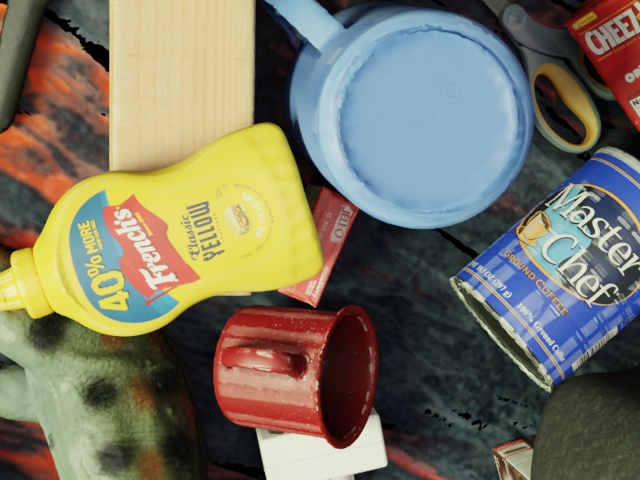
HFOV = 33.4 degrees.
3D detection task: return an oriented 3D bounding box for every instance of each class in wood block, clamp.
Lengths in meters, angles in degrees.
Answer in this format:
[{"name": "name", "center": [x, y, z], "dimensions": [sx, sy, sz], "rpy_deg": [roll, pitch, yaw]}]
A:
[{"name": "wood block", "center": [-0.090, -0.072, 0.693], "dimensions": [0.090, 0.090, 0.206], "rpy_deg": [1, 95, -8]}, {"name": "clamp", "center": [-0.191, -0.181, 0.697], "dimensions": [0.210, 0.036, 0.164], "rpy_deg": [-34, 99, -3]}]

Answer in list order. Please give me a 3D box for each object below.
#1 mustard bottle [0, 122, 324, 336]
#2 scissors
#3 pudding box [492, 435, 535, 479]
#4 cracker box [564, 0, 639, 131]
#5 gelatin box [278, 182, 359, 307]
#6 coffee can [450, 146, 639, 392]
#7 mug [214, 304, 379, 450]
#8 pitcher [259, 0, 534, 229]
[{"name": "mustard bottle", "center": [-0.101, 0.003, 0.623], "dimensions": [0.191, 0.058, 0.096], "rpy_deg": [-18, 99, -6]}, {"name": "scissors", "center": [0.156, -0.159, 0.752], "dimensions": [0.096, 0.016, 0.202], "rpy_deg": [-29, 98, -5]}, {"name": "pudding box", "center": [0.162, 0.204, 0.748], "dimensions": [0.039, 0.090, 0.113], "rpy_deg": [-15, 96, -8]}, {"name": "cracker box", "center": [0.268, -0.099, 0.703], "dimensions": [0.213, 0.072, 0.164], "rpy_deg": [53, 44, -8]}, {"name": "gelatin box", "center": [-0.005, 0.001, 0.710], "dimensions": [0.030, 0.089, 0.073], "rpy_deg": [23, 92, -9]}, {"name": "coffee can", "center": [0.175, 0.019, 0.726], "dimensions": [0.140, 0.103, 0.103], "rpy_deg": [-41, 98, -2]}, {"name": "mug", "center": [-0.022, 0.084, 0.692], "dimensions": [0.082, 0.117, 0.093], "rpy_deg": [3, 82, 27]}, {"name": "pitcher", "center": [0.038, -0.085, 0.629], "dimensions": [0.149, 0.243, 0.145], "rpy_deg": [0, 100, -3]}]
